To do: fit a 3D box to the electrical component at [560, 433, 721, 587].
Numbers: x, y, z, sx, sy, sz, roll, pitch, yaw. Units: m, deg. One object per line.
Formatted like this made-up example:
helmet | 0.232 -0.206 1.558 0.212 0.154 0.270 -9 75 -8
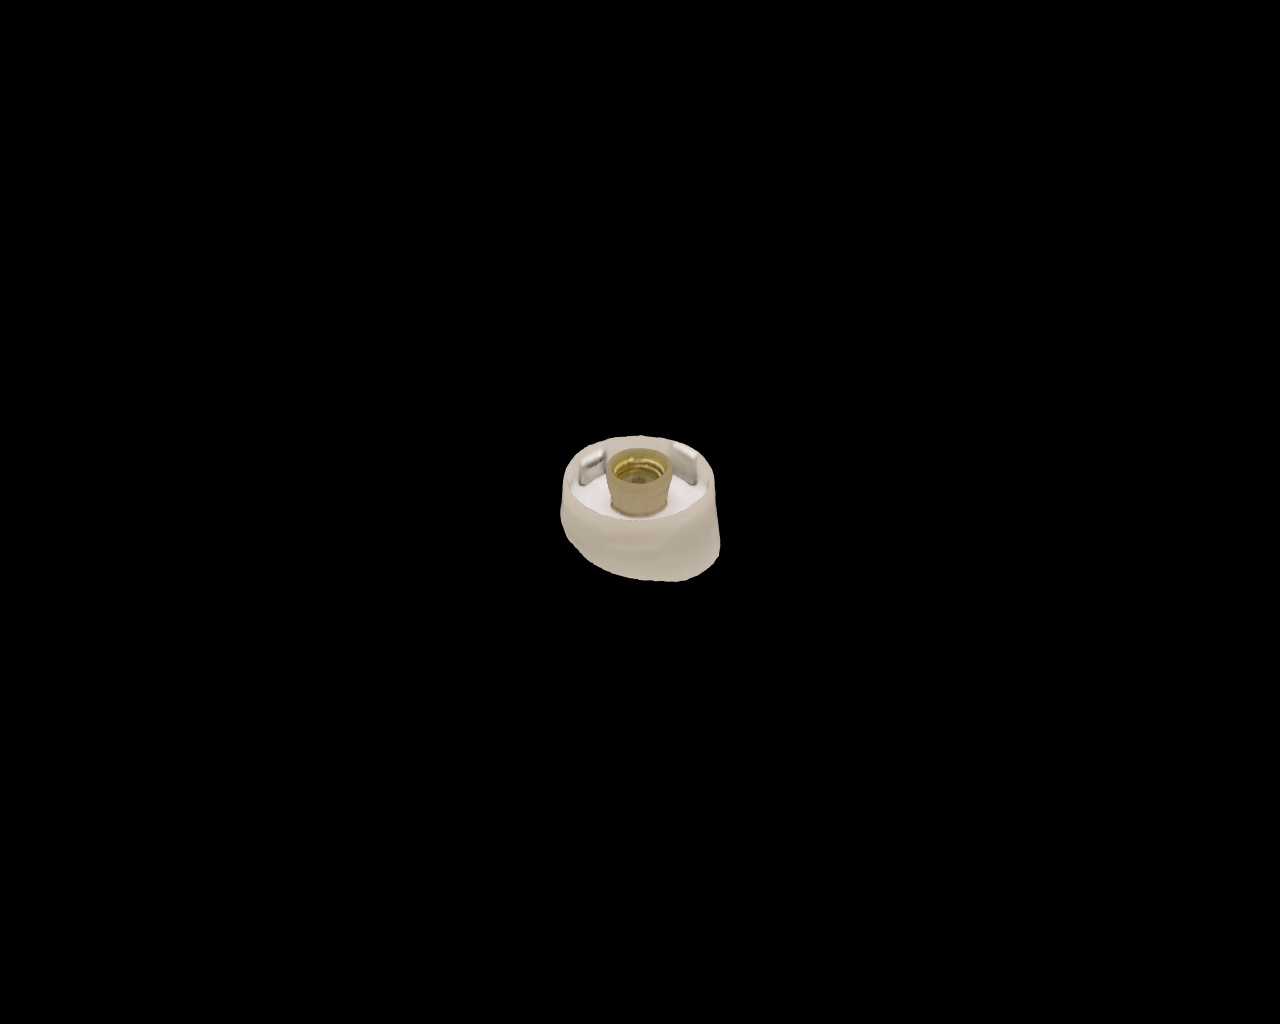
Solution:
electrical component | 0.001 -0.003 0.650 0.099 0.064 0.099 0 36 0
